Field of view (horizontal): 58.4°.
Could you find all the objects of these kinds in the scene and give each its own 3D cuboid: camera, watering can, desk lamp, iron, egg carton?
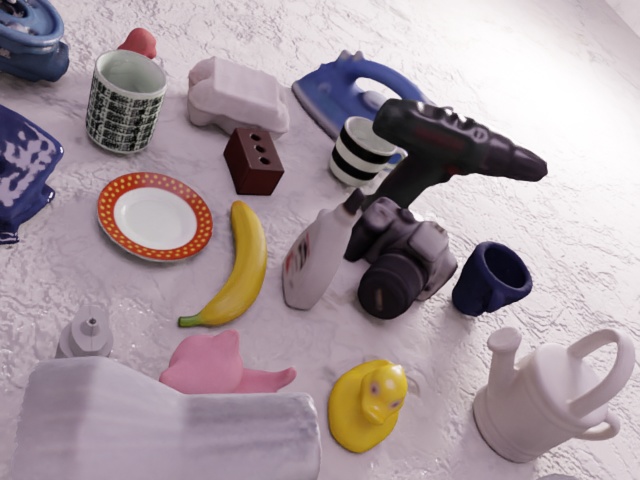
[{"bbox_3d":[0.095,0.025,0.727,0.143,0.100,0.137,40,42,6],"label":"camera"},{"bbox_3d":[0.261,0.163,0.637,0.173,0.194,0.101,18,44,-18],"label":"watering can"},{"bbox_3d":[-0.101,0.164,0.391,0.204,0.213,0.118,9,48,-25],"label":"desk lamp"},{"bbox_3d":[0.082,-0.223,0.914,0.258,0.141,0.119,37,42,2],"label":"iron"},{"bbox_3d":[-0.116,-0.199,0.819,0.151,0.069,0.107,12,47,-24],"label":"egg carton"}]

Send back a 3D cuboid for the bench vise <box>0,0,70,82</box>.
[{"bbox_3d":[-0.368,-0.266,0.608,0.208,0.219,0.121,-17,63,-41],"label":"bench vise"}]

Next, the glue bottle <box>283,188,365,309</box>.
[{"bbox_3d":[0.006,0.002,0.636,0.037,0.173,0.078,10,47,-25],"label":"glue bottle"}]

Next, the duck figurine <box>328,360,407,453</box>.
[{"bbox_3d":[0.060,0.159,0.593,0.077,0.086,0.105,35,42,1],"label":"duck figurine"}]

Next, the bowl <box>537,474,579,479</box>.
[{"bbox_3d":[0.243,0.327,0.566,0.168,0.074,0.167,18,45,-18],"label":"bowl"}]

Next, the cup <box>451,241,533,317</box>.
[{"bbox_3d":[0.220,0.071,0.769,0.092,0.095,0.118,32,42,-3],"label":"cup"}]

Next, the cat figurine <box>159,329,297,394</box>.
[{"bbox_3d":[-0.083,0.123,0.511,0.128,0.117,0.067,13,46,-23],"label":"cat figurine"}]

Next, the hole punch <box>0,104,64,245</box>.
[{"bbox_3d":[-0.318,-0.067,0.554,0.109,0.091,0.101,30,42,-5],"label":"hole punch"}]

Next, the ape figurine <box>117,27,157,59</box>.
[{"bbox_3d":[-0.241,-0.237,0.757,0.076,0.092,0.077,-14,61,-40],"label":"ape figurine"}]

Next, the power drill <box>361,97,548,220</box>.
[{"bbox_3d":[0.158,-0.088,0.789,0.230,0.208,0.075,28,42,-7],"label":"power drill"}]
